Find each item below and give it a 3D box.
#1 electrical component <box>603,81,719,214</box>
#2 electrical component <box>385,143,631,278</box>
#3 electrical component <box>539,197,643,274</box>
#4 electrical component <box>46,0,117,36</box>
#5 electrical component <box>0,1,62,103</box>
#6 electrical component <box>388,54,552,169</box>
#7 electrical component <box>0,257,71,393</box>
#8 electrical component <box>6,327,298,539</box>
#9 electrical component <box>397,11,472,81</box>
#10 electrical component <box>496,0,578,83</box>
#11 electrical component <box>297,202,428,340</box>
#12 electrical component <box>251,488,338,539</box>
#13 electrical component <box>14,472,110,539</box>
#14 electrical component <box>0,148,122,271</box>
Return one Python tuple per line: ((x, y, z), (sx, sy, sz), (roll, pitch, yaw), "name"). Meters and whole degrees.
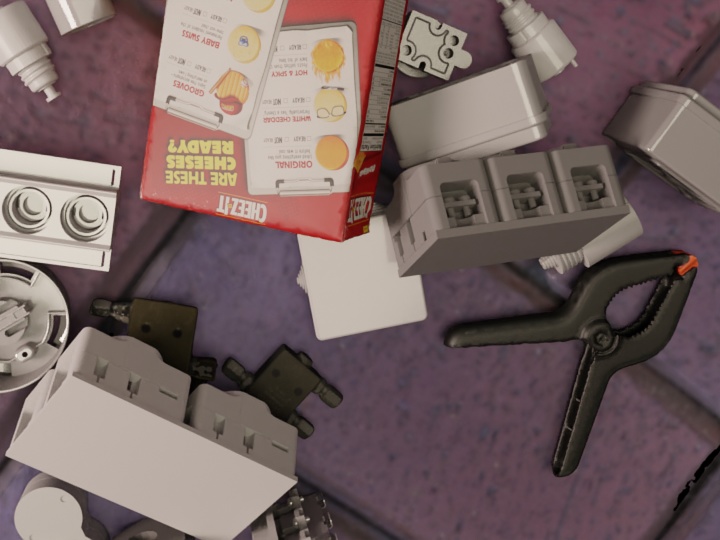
((0.257, -0.091, 0.828), (0.109, 0.108, 0.056), (33, 98, -12), "electrical component")
((0.104, -0.046, 0.785), (0.150, 0.089, 0.061), (-8, 75, -18), "electrical component")
((0.181, -0.026, 0.865), (0.081, 0.043, 0.043), (-31, 103, 0), "electrical component")
((-0.195, -0.220, 0.779), (0.079, 0.044, 0.077), (-22, 103, -2), "electrical component")
((-0.246, -0.159, 0.787), (0.040, 0.040, 0.078), (-31, 103, 0), "electrical component")
((0.082, -0.114, 0.804), (0.113, 0.078, 0.057), (-17, 101, 17), "electrical component")
((-0.269, 0.038, 0.811), (0.099, 0.064, 0.099), (-1, 101, -7), "electrical component")
((-0.152, 0.127, 0.813), (0.186, 0.060, 0.105), (30, 125, -23), "electrical component")
((0.048, -0.169, 0.813), (0.066, 0.055, 0.048), (21, 98, -11), "electrical component")
((0.133, -0.180, 0.830), (0.040, 0.040, 0.078), (-40, 103, 2), "electrical component")
((0.000, 0.000, 0.845), (0.100, 0.048, 0.099), (-11, 102, -5), "electrical component")
((-0.048, 0.223, 0.846), (0.063, 0.121, 0.078), (-17, 103, -6), "electrical component")
((-0.228, 0.232, 0.850), (0.052, 0.073, 0.138), (-22, 103, -2), "electrical component")
((-0.242, -0.048, 0.798), (0.121, 0.063, 0.078), (8, 100, -9), "electrical component")
